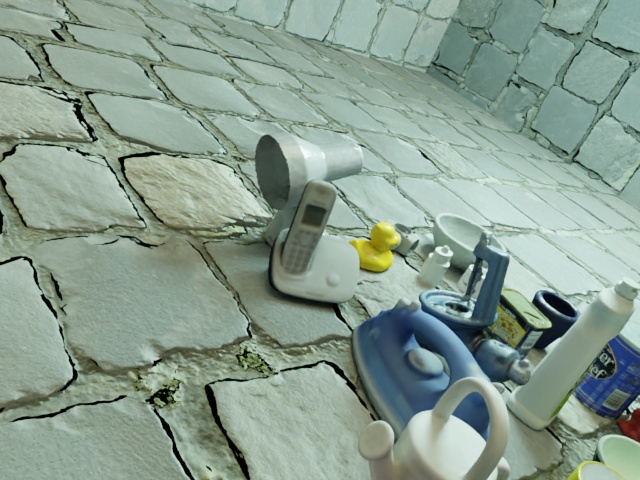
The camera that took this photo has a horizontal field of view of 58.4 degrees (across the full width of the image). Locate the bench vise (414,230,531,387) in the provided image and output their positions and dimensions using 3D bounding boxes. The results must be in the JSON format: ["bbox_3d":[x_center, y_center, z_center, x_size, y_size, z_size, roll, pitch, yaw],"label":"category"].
[{"bbox_3d":[0.244,0.110,0.853,0.207,0.219,0.122,36,29,21],"label":"bench vise"}]

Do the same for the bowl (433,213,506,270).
[{"bbox_3d":[0.307,0.016,1.231,0.168,0.074,0.167,20,28,-10],"label":"bowl"}]

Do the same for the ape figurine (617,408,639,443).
[{"bbox_3d":[0.525,0.290,0.906,0.078,0.092,0.076,-6,40,-45],"label":"ape figurine"}]

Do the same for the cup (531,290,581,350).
[{"bbox_3d":[0.427,0.161,1.050,0.117,0.095,0.092,37,30,23],"label":"cup"}]

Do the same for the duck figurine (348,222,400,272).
[{"bbox_3d":[0.103,0.005,1.069,0.105,0.086,0.077,7,32,-31],"label":"duck figurine"}]

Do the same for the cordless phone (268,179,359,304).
[{"bbox_3d":[0.008,0.003,0.885,0.148,0.185,0.094,12,30,-24],"label":"cordless phone"}]

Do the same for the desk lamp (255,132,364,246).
[{"bbox_3d":[-0.024,-0.076,0.968,0.204,0.213,0.117,0,36,-40],"label":"desk lamp"}]

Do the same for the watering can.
[{"bbox_3d":[0.121,0.223,0.578,0.173,0.194,0.100,1,35,-39],"label":"watering can"}]

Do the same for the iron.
[{"bbox_3d":[0.134,0.159,0.760,0.119,0.141,0.257,3,34,-36],"label":"iron"}]
